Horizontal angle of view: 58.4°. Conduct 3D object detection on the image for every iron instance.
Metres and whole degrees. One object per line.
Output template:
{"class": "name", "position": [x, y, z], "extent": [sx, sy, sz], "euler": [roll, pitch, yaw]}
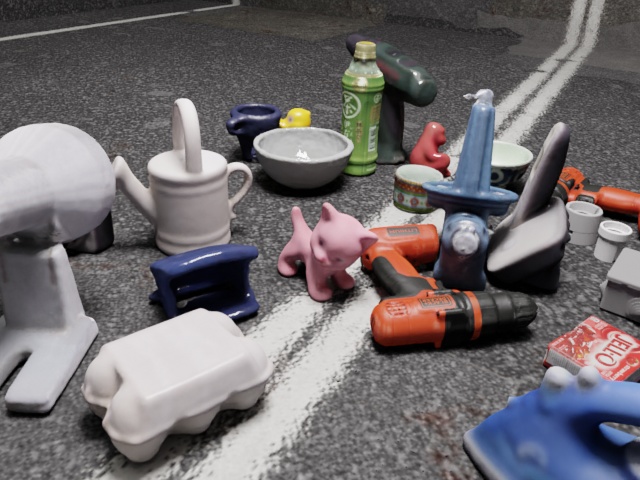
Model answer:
{"class": "iron", "position": [0.228, 0.155, 0.395], "extent": [0.257, 0.141, 0.119], "euler": [21, 34, 30]}

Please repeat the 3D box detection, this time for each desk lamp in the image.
{"class": "desk lamp", "position": [-0.272, 0.012, 0.536], "extent": [0.118, 0.214, 0.203], "euler": [2, 29, -1]}

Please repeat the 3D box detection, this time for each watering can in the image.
{"class": "watering can", "position": [-0.175, -0.081, 0.733], "extent": [0.173, 0.194, 0.100], "euler": [-22, 37, -37]}

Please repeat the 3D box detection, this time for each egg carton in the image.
{"class": "egg carton", "position": [-0.123, 0.121, 0.501], "extent": [0.151, 0.069, 0.107], "euler": [-20, 36, -35]}

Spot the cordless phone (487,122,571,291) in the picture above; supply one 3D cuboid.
{"class": "cordless phone", "position": [0.270, -0.045, 0.714], "extent": [0.094, 0.185, 0.148], "euler": [10, 30, 13]}

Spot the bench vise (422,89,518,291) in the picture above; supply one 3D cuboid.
{"class": "bench vise", "position": [0.196, -0.060, 0.699], "extent": [0.121, 0.220, 0.207], "euler": [0, 29, -5]}

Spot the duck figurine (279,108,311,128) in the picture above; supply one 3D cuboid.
{"class": "duck figurine", "position": [-0.035, -0.205, 1.080], "extent": [0.104, 0.086, 0.077], "euler": [1, 29, -2]}

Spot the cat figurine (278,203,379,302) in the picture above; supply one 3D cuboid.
{"class": "cat figurine", "position": [0.006, 0.002, 0.676], "extent": [0.067, 0.118, 0.127], "euler": [-21, 37, -36]}

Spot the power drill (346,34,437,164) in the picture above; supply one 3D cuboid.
{"class": "power drill", "position": [0.117, -0.258, 1.061], "extent": [0.076, 0.208, 0.228], "euler": [-17, 35, -31]}

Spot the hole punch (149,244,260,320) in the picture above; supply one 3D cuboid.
{"class": "hole punch", "position": [-0.130, 0.035, 0.633], "extent": [0.109, 0.091, 0.100], "euler": [-14, 33, -27]}

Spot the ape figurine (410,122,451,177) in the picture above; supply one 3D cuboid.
{"class": "ape figurine", "position": [0.200, -0.164, 1.019], "extent": [0.076, 0.092, 0.078], "euler": [4, 29, 3]}

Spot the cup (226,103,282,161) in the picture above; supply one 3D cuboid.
{"class": "cup", "position": [-0.123, -0.187, 1.032], "extent": [0.091, 0.095, 0.118], "euler": [20, 34, 29]}

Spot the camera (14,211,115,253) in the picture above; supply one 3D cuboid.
{"class": "camera", "position": [-0.358, -0.029, 0.720], "extent": [0.142, 0.101, 0.137], "euler": [14, 31, 20]}

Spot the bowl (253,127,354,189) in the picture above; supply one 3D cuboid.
{"class": "bowl", "position": [-0.028, -0.130, 0.957], "extent": [0.167, 0.075, 0.167], "euler": [2, 29, -1]}
